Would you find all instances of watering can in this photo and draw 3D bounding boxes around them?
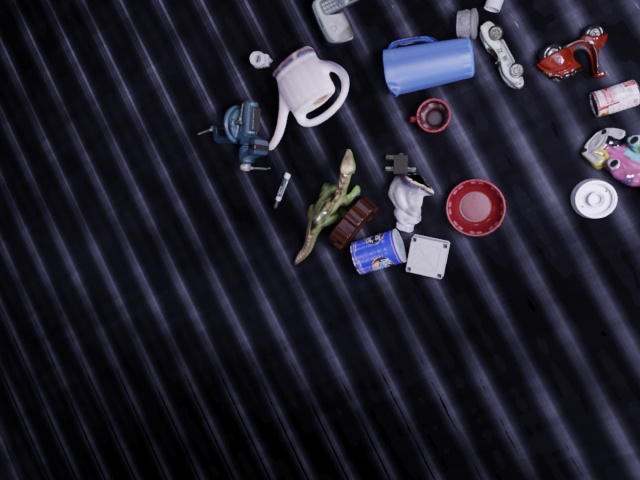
[{"bbox_3d":[-0.073,-0.439,1.573,0.344,0.105,0.225,-29,85,27],"label":"watering can"}]

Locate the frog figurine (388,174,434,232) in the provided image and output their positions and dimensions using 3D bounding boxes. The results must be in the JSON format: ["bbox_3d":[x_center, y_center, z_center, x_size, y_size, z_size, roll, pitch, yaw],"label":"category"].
[{"bbox_3d":[0.245,-0.107,1.492,0.140,0.122,0.157,49,121,42],"label":"frog figurine"}]

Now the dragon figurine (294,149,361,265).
[{"bbox_3d":[0.005,-0.076,1.506,0.122,0.244,0.407,30,101,7],"label":"dragon figurine"}]
